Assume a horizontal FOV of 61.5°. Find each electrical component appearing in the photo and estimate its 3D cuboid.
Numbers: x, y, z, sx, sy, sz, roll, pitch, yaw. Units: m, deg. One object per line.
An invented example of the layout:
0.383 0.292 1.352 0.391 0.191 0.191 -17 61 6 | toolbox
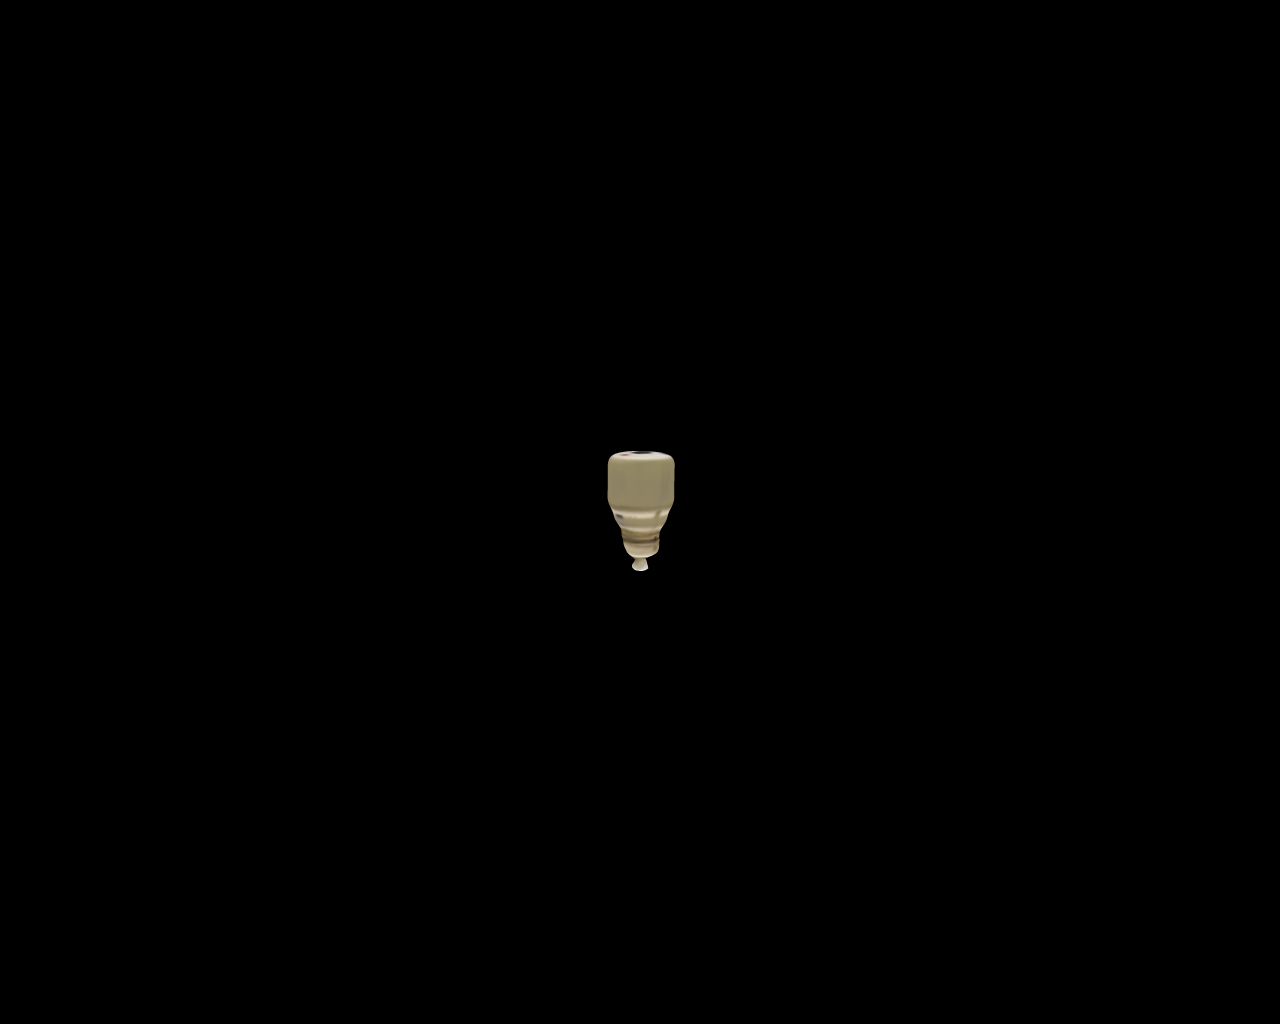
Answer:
0.001 -0.003 0.650 0.040 0.078 0.040 0 10 0 | electrical component
